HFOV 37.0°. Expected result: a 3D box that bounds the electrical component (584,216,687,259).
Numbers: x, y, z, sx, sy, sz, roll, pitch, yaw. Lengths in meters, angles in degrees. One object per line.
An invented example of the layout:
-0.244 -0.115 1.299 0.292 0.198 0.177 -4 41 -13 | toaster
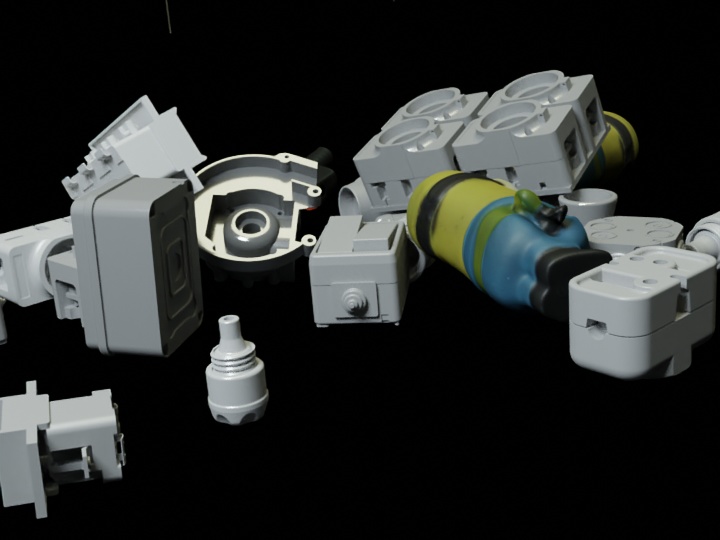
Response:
0.190 -0.004 0.755 0.080 0.051 0.080 -4 18 1 | electrical component

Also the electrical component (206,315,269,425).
-0.072 0.056 0.620 0.035 0.061 0.035 -4 19 1 | electrical component

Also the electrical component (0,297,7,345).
-0.300 0.027 0.765 0.096 0.061 0.062 -20 24 -39 | electrical component

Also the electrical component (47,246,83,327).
-0.187 0.001 0.824 0.050 0.055 0.089 13 25 42 | electrical component

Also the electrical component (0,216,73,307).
-0.249 -0.008 0.875 0.089 0.050 0.056 -20 24 -38 | electrical component

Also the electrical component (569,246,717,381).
0.172 0.028 0.651 0.095 0.059 0.054 -20 24 -38 | electrical component

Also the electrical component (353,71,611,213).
0.099 -0.108 0.900 0.186 0.060 0.105 -4 32 35 | electrical component

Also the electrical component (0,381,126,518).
-0.158 0.091 0.570 0.064 0.042 0.081 -6 19 -16 | electrical component

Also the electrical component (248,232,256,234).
-0.092 -0.036 0.929 0.045 0.045 0.055 12 24 40 | electrical component

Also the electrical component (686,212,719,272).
0.262 -0.019 0.794 0.062 0.043 0.043 -19 23 -34 | electrical component

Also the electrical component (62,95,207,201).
-0.178 -0.075 0.828 0.063 0.078 0.121 -36 9 -32 | electrical component

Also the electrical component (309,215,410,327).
0.000 0.000 0.772 0.062 0.061 0.096 -2 19 8 | electrical component

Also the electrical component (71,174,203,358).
-0.152 -0.003 0.739 0.057 0.113 0.078 3 20 14 | electrical component

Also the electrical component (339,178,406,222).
0.016 -0.066 0.997 0.077 0.043 0.079 -13 20 -25 | electrical component

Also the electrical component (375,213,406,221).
0.043 -0.031 0.898 0.061 0.035 0.035 -6 18 -11 | electrical component

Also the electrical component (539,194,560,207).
0.139 -0.044 0.901 0.079 0.043 0.077 1 19 18 | electrical component

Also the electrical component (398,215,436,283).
0.039 -0.018 0.843 0.045 0.045 0.055 3 20 22 | electrical component

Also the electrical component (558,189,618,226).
0.177 -0.031 0.832 0.045 0.055 0.045 -4 18 1 | electrical component
